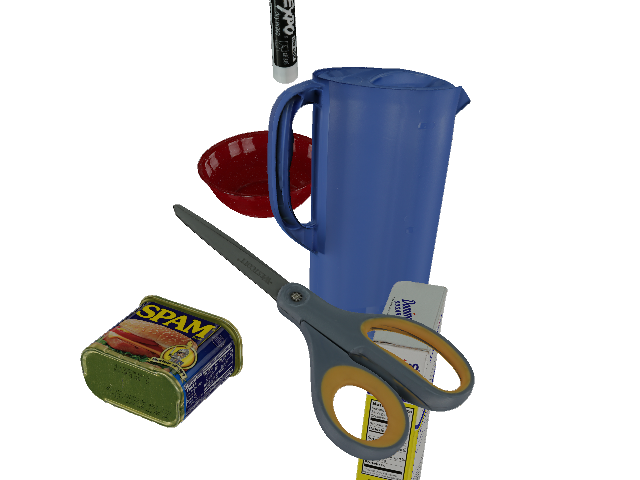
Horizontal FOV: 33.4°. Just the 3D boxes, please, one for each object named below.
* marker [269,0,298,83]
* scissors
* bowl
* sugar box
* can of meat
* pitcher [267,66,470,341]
[{"bbox_3d":[-0.027,-0.163,0.751,0.020,0.020,0.121,0,-43,1],"label":"marker"},{"bbox_3d":[-0.016,0.050,0.581,0.202,0.096,0.016,24,-38,12],"label":"scissors"},{"bbox_3d":[-0.069,-0.075,1.316,0.162,0.055,0.162,-2,34,1],"label":"bowl"},{"bbox_3d":[0.056,0.126,0.781,0.048,0.176,0.093,8,27,11],"label":"sugar box"},{"bbox_3d":[-0.127,0.096,0.851,0.102,0.057,0.083,16,33,25],"label":"can of meat"},{"bbox_3d":[0.040,-0.035,0.973,0.149,0.243,0.144,11,17,20],"label":"pitcher"}]
